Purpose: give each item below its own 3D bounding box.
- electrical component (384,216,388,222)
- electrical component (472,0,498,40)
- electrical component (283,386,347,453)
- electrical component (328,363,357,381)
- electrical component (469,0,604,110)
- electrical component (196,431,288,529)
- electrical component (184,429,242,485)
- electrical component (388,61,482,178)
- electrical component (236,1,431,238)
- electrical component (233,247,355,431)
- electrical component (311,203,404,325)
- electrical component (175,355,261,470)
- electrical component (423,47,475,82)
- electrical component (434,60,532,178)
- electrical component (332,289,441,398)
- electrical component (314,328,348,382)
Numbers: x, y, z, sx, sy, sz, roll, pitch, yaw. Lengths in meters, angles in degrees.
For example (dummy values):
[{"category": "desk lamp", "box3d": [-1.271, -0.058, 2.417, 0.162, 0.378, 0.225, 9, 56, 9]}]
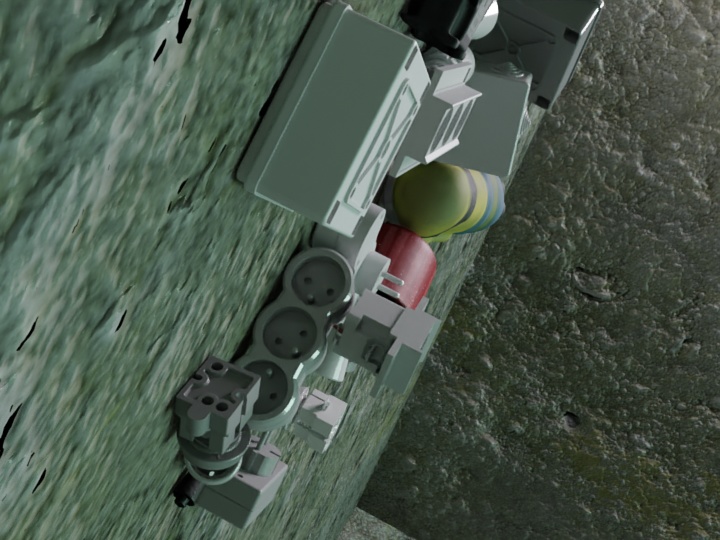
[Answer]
[{"category": "electrical component", "box3d": [0.048, -0.050, 1.099, 0.055, 0.045, 0.045, -50, 165, -56]}, {"category": "electrical component", "box3d": [0.076, -0.195, 0.828, 0.065, 0.044, 0.044, -40, 156, -58]}, {"category": "electrical component", "box3d": [-0.050, 0.147, 1.084, 0.048, 0.055, 0.066, -53, 167, -50]}, {"category": "electrical component", "box3d": [-0.014, 0.081, 1.135, 0.079, 0.044, 0.077, -66, 171, 18]}, {"category": "electrical component", "box3d": [0.150, -0.217, 0.978, 0.056, 0.109, 0.108, -55, 169, -30]}, {"category": "electrical component", "box3d": [-0.091, 0.165, 0.912, 0.075, 0.047, 0.083, -64, 172, 10]}, {"category": "electrical component", "box3d": [-0.104, 0.133, 0.763, 0.040, 0.040, 0.046, -60, 177, -17]}, {"category": "electrical component", "box3d": [0.041, -0.117, 0.778, 0.078, 0.063, 0.121, -66, 171, 18]}, {"category": "electrical component", "box3d": [-0.011, -0.079, 0.598, 0.108, 0.056, 0.109, -63, 172, 2]}, {"category": "electrical component", "box3d": [-0.050, 0.055, 0.795, 0.138, 0.052, 0.073, -62, 172, -15]}, {"category": "electrical component", "box3d": [0.000, 0.000, 0.855, 0.052, 0.074, 0.138, -58, 171, -33]}, {"category": "electrical component", "box3d": [-0.092, 0.094, 0.688, 0.066, 0.048, 0.055, -53, 160, -50]}, {"category": "electrical component", "box3d": [0.066, -0.161, 0.871, 0.078, 0.040, 0.040, -48, 163, -58]}, {"category": "electrical component", "box3d": [0.102, -0.139, 0.955, 0.048, 0.100, 0.099, -57, 159, -61]}, {"category": "electrical component", "box3d": [0.017, 0.049, 0.777, 0.081, 0.064, 0.042, -53, 166, -55]}, {"category": "electrical component", "box3d": [-0.025, 0.074, 1.044, 0.055, 0.045, 0.045, -64, 172, 3]}]
